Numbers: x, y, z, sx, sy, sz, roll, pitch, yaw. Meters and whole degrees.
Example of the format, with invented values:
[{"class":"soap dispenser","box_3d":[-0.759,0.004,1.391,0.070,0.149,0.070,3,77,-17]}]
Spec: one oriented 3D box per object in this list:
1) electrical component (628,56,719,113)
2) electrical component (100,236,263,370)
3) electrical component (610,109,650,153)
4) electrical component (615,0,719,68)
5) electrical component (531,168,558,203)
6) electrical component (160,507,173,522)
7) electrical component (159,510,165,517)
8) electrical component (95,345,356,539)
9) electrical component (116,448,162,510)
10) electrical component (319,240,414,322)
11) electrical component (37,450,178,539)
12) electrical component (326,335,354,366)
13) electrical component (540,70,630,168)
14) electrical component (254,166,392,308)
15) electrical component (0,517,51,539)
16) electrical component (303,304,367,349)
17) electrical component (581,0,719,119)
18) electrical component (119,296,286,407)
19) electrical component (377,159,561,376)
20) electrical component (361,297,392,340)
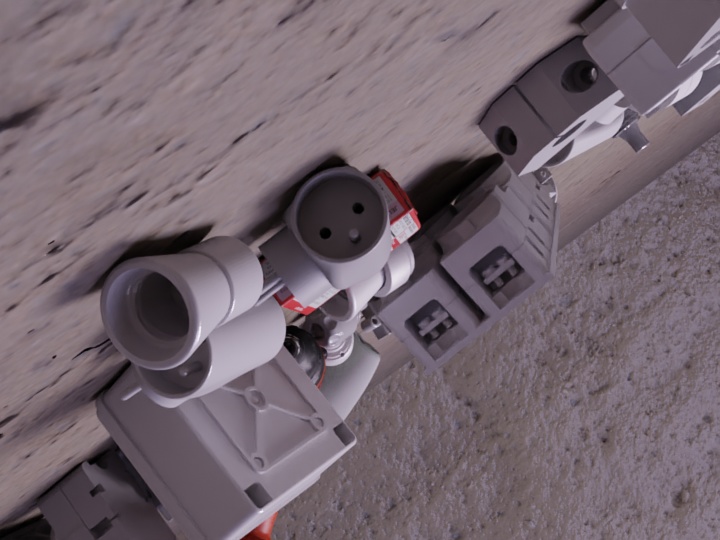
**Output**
[{"class":"electrical component","box_3d":[0.213,-0.152,0.689,0.074,0.052,0.138,-29,169,-44]},{"class":"electrical component","box_3d":[-0.067,0.009,0.432,0.044,0.044,0.065,-41,176,27]},{"class":"electrical component","box_3d":[0.183,-0.110,0.767,0.035,0.061,0.035,-37,172,-6]},{"class":"electrical component","box_3d":[0.178,-0.156,0.493,0.113,0.057,0.078,-36,172,-8]},{"class":"electrical component","box_3d":[0.137,-0.063,0.903,0.066,0.048,0.055,-41,164,27]},{"class":"electrical component","box_3d":[-0.149,0.159,0.861,0.081,0.063,0.042,-32,172,-31]},{"class":"electrical component","box_3d":[-0.166,0.189,1.000,0.059,0.053,0.095,-34,172,-23]},{"class":"electrical component","box_3d":[-0.074,0.088,0.612,0.056,0.108,0.109,-45,169,31]},{"class":"electrical component","box_3d":[-0.138,0.133,0.795,0.059,0.053,0.095,-33,171,-31]},{"class":"electrical component","box_3d":[0.000,0.000,0.661,0.055,0.045,0.045,-33,171,-32]},{"class":"electrical component","box_3d":[-0.182,0.186,0.771,0.056,0.089,0.050,-39,172,15]},{"class":"electrical component","box_3d":[-0.025,0.058,0.906,0.040,0.040,0.078,-36,172,-7]},{"class":"electrical component","box_3d":[0.149,-0.108,0.703,0.077,0.043,0.079,-28,167,-48]},{"class":"electrical component","box_3d":[-0.022,-0.009,0.511,0.079,0.044,0.077,-37,172,-2]},{"class":"electrical component","box_3d":[-0.247,0.232,0.804,0.079,0.063,0.121,3,-179,14]},{"class":"electrical component","box_3d":[-0.016,0.037,0.847,0.061,0.035,0.035,-32,171,-48]},{"class":"electrical component","box_3d":[0.165,-0.131,0.590,0.062,0.061,0.096,-41,180,25]},{"class":"electrical component","box_3d":[-0.086,0.042,0.532,0.079,0.043,0.077,-34,174,22]},{"class":"electrical component","box_3d":[0.079,-0.013,0.757,0.105,0.060,0.186,-40,-175,20]},{"class":"electrical component","box_3d":[0.038,0.034,1.035,0.066,0.048,0.055,-30,177,-44]}]
